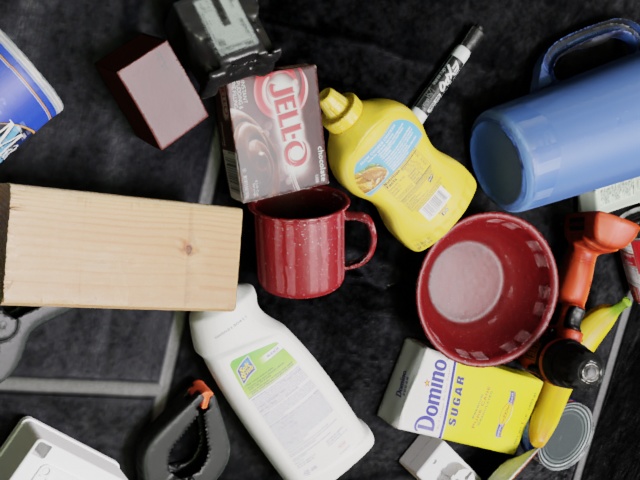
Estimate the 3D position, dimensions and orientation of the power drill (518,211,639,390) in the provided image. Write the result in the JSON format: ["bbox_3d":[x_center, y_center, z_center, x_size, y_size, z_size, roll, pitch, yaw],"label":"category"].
[{"bbox_3d":[0.274,0.064,1.127,0.057,0.184,0.187,21,88,-8],"label":"power drill"}]

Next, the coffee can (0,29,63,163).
[{"bbox_3d":[-0.277,-0.090,0.789,0.140,0.103,0.102,-44,122,-11],"label":"coffee can"}]

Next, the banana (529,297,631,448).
[{"bbox_3d":[0.283,0.146,1.212,0.037,0.069,0.198,32,82,4],"label":"banana"}]

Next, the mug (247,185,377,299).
[{"bbox_3d":[-0.006,0.001,0.979,0.117,0.093,0.081,-2,113,-2],"label":"mug"}]

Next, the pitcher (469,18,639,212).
[{"bbox_3d":[0.276,-0.122,1.100,0.242,0.149,0.145,-19,130,-21],"label":"pitcher"}]

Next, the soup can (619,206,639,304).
[{"bbox_3d":[0.384,0.020,1.233,0.068,0.069,0.102,-33,120,-18],"label":"soup can"}]

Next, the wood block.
[{"bbox_3d":[-0.174,0.009,0.862,0.205,0.090,0.091,6,88,-39],"label":"wood block"}]

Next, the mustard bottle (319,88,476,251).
[{"bbox_3d":[0.063,-0.078,1.018,0.096,0.058,0.191,-48,123,0],"label":"mustard bottle"}]

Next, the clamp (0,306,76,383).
[{"bbox_3d":[-0.258,0.066,0.888,0.120,0.039,0.171,32,85,-29],"label":"clamp"}]

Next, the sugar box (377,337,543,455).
[{"bbox_3d":[0.154,0.171,1.157,0.175,0.048,0.093,17,95,-35],"label":"sugar box"}]

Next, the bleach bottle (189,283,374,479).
[{"bbox_3d":[-0.045,0.125,1.017,0.102,0.068,0.250,-38,118,-16],"label":"bleach bottle"}]

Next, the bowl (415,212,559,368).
[{"bbox_3d":[0.163,0.048,1.107,0.162,0.055,0.162,-3,98,-18],"label":"bowl"}]

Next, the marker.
[{"bbox_3d":[0.124,-0.163,1.052,0.020,0.020,0.121,39,84,-33],"label":"marker"}]

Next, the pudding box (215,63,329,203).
[{"bbox_3d":[-0.043,-0.097,0.959,0.089,0.039,0.113,-14,109,-26],"label":"pudding box"}]

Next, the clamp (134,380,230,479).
[{"bbox_3d":[-0.147,0.233,1.004,0.164,0.036,0.210,2,108,-31],"label":"clamp"}]

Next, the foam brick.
[{"bbox_3d":[-0.139,-0.125,0.890,0.053,0.051,0.078,-37,120,-17],"label":"foam brick"}]

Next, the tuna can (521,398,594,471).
[{"bbox_3d":[0.278,0.225,1.254,0.086,0.034,0.086,-9,110,-28],"label":"tuna can"}]
